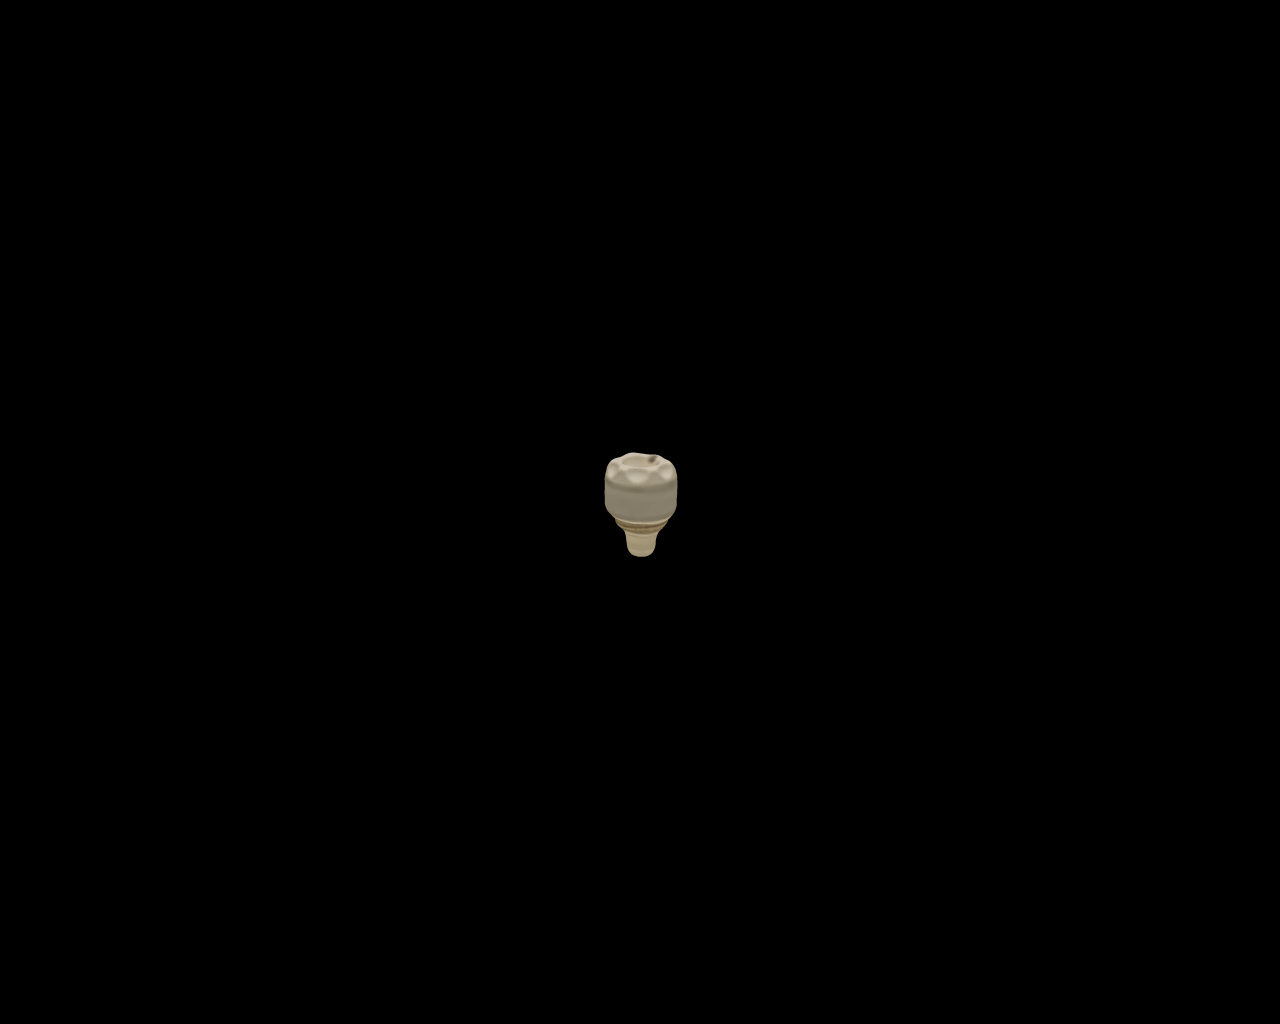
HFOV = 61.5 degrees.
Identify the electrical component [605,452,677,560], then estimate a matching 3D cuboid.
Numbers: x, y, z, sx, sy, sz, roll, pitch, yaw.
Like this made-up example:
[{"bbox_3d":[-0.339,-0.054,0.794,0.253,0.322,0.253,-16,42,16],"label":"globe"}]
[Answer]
[{"bbox_3d":[0.001,-0.003,0.650,0.043,0.062,0.043,0,19,0],"label":"electrical component"}]
